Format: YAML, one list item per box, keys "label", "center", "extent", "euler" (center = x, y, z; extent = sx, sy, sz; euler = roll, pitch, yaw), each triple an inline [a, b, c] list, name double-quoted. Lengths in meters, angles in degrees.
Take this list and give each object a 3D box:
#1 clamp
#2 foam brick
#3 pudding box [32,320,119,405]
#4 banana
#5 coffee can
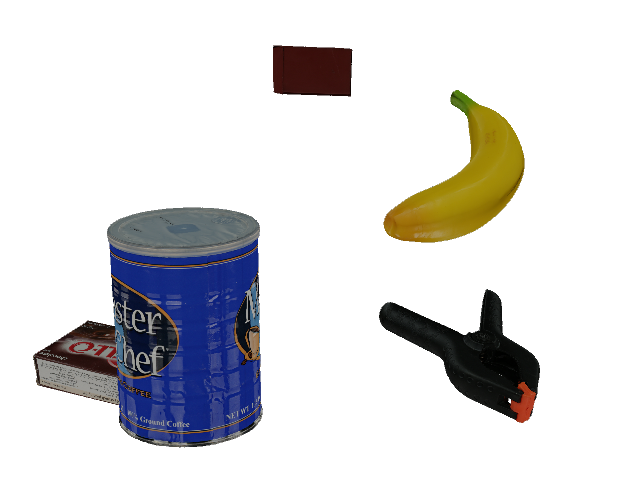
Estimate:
- label: "clamp"
  center: [0.142, 0.092, 0.924]
  extent: [0.120, 0.039, 0.172]
  euler: [-17, 37, -25]
- label: "foam brick"
  center: [-0.009, -0.182, 1.149]
  extent: [0.078, 0.051, 0.053]
  euler: [0, 11, -13]
- label: "pudding box"
  center: [-0.210, 0.120, 1.051]
  extent: [0.114, 0.039, 0.089]
  euler: [7, 20, 24]
- label: "banana"
  center: [0.099, -0.043, 0.719]
  extent: [0.070, 0.037, 0.197]
  euler: [15, 34, 12]
- label: "coffee can"
  center: [-0.092, 0.057, 0.740]
  extent: [0.103, 0.140, 0.103]
  euler: [0, 16, 0]
